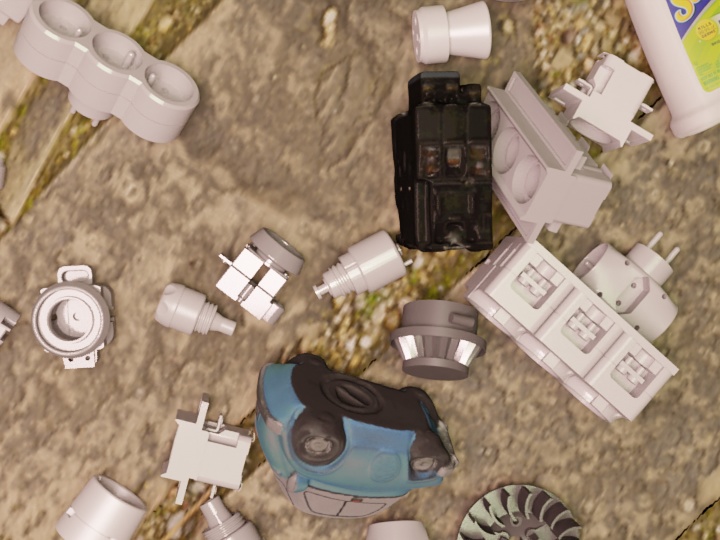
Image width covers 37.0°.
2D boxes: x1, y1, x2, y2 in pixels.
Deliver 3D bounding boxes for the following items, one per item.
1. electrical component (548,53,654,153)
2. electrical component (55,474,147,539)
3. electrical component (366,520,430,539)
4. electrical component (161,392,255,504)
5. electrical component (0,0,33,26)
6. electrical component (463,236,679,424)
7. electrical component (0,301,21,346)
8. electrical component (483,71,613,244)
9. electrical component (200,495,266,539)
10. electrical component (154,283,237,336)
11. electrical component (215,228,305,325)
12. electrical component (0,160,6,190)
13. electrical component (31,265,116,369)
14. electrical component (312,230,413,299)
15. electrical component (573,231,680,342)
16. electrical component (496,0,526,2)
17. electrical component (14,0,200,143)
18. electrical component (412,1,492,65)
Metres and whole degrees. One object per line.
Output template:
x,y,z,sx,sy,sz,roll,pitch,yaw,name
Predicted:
0.197,-0.133,0.855,0.081,0.042,0.063,29,86,-6,electrical component
-0.197,0.190,0.827,0.055,0.055,0.047,34,85,-6,electrical component
0.046,0.240,0.851,0.079,0.043,0.077,10,67,-34,electrical component
-0.118,0.141,0.838,0.064,0.042,0.081,14,92,-9,electrical component
-0.275,-0.224,0.786,0.062,0.096,0.061,34,89,24,electrical component
0.157,0.046,0.834,0.150,0.089,0.061,41,88,-5,electrical component
-0.288,0.036,0.820,0.046,0.040,0.040,35,89,-12,electrical component
0.134,-0.084,0.806,0.063,0.121,0.078,10,123,-24,electrical component
-0.103,0.207,0.841,0.048,0.048,0.062,-30,88,-3,electrical component
-0.127,0.035,0.836,0.061,0.035,0.035,22,90,-8,electrical component
-0.076,0.001,0.834,0.066,0.048,0.055,38,96,-5,electrical component
-0.293,-0.059,0.812,0.045,0.045,0.055,8,91,-5,electrical component
-0.217,0.036,0.817,0.058,0.057,0.078,-3,93,-5,electrical component
0.000,0.000,0.843,0.078,0.040,0.040,-27,94,-4,electrical component
0.223,0.006,0.861,0.077,0.043,0.079,41,89,-6,electrical component
0.120,-0.260,0.832,0.108,0.060,0.108,0,93,-8,electrical component
-0.197,-0.139,0.814,0.138,0.052,0.073,31,129,-12,electrical component
0.071,-0.185,0.840,0.055,0.045,0.045,-6,93,-4,electrical component
